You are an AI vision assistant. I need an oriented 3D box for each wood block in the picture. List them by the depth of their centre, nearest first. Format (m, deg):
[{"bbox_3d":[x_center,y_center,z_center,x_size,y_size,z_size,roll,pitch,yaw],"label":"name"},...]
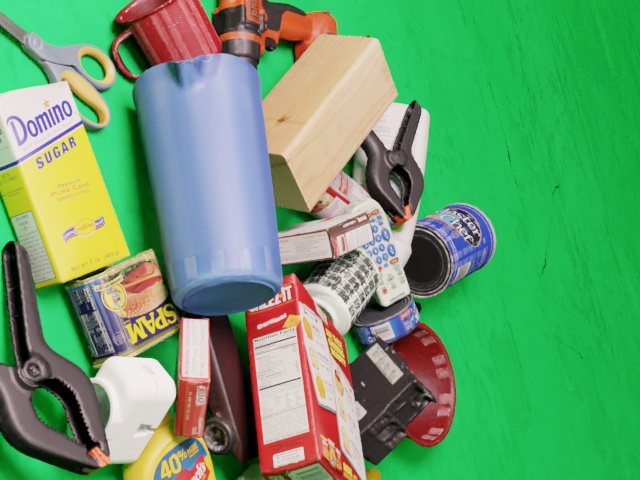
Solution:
[{"bbox_3d":[-0.007,-0.140,1.239,0.205,0.091,0.090,-53,137,-29],"label":"wood block"}]

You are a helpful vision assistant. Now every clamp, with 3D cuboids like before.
[{"bbox_3d":[-0.247,0.106,0.901,0.210,0.036,0.164,47,41,-11],"label":"clamp"},{"bbox_3d":[0.097,-0.105,1.347,0.120,0.039,0.171,-14,81,-23],"label":"clamp"}]

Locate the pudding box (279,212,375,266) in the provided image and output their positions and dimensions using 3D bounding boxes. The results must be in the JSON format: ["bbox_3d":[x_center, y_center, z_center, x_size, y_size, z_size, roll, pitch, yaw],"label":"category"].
[{"bbox_3d":[-0.008,0.001,1.227,0.089,0.114,0.039,-25,101,-53],"label":"pudding box"}]

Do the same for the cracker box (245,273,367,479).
[{"bbox_3d":[-0.016,0.170,1.123,0.164,0.072,0.214,56,20,-52],"label":"cracker box"}]

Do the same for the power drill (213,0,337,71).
[{"bbox_3d":[-0.052,-0.233,1.292,0.187,0.057,0.184,13,74,-53],"label":"power drill"}]

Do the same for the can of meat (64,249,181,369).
[{"bbox_3d":[-0.185,0.064,1.015,0.101,0.058,0.084,-28,99,-54],"label":"can of meat"}]

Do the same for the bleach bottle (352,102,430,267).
[{"bbox_3d":[0.079,-0.054,1.394,0.068,0.102,0.251,81,18,-72],"label":"bleach bottle"}]

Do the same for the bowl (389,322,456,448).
[{"bbox_3d":[0.112,0.188,1.376,0.161,0.055,0.162,22,62,-49],"label":"bowl"}]

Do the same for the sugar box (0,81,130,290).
[{"bbox_3d":[-0.246,-0.052,0.980,0.093,0.048,0.176,-27,102,-54],"label":"sugar box"}]

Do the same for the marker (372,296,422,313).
[{"bbox_3d":[0.098,0.080,1.426,0.120,0.020,0.020,24,60,-48],"label":"marker"}]

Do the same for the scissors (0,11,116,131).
[{"bbox_3d":[-0.263,-0.194,1.028,0.201,0.016,0.096,54,39,-28],"label":"scissors"}]

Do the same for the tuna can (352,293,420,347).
[{"bbox_3d":[0.081,0.099,1.339,0.086,0.086,0.034,-43,115,-51],"label":"tuna can"}]

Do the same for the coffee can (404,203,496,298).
[{"bbox_3d":[0.167,0.013,1.470,0.140,0.103,0.103,-23,98,-54],"label":"coffee can"}]

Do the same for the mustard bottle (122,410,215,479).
[{"bbox_3d":[-0.139,0.235,1.018,0.096,0.058,0.191,-28,101,-51],"label":"mustard bottle"}]

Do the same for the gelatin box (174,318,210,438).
[{"bbox_3d":[-0.119,0.128,0.998,0.089,0.030,0.073,-100,-163,-54],"label":"gelatin box"}]

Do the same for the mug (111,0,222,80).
[{"bbox_3d":[-0.164,-0.212,1.118,0.117,0.093,0.081,-39,119,-19],"label":"mug"}]

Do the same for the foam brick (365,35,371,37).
[{"bbox_3d":[0.046,-0.228,1.429,0.053,0.051,0.078,58,39,-26],"label":"foam brick"}]

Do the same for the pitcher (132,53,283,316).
[{"bbox_3d":[-0.106,-0.049,1.069,0.149,0.145,0.243,11,59,-42],"label":"pitcher"}]

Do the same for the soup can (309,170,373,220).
[{"bbox_3d":[0.015,-0.052,1.314,0.102,0.069,0.068,35,52,-43],"label":"soup can"}]

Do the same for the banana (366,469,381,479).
[{"bbox_3d":[0.012,0.278,1.227,0.197,0.037,0.069,32,56,-45],"label":"banana"}]
